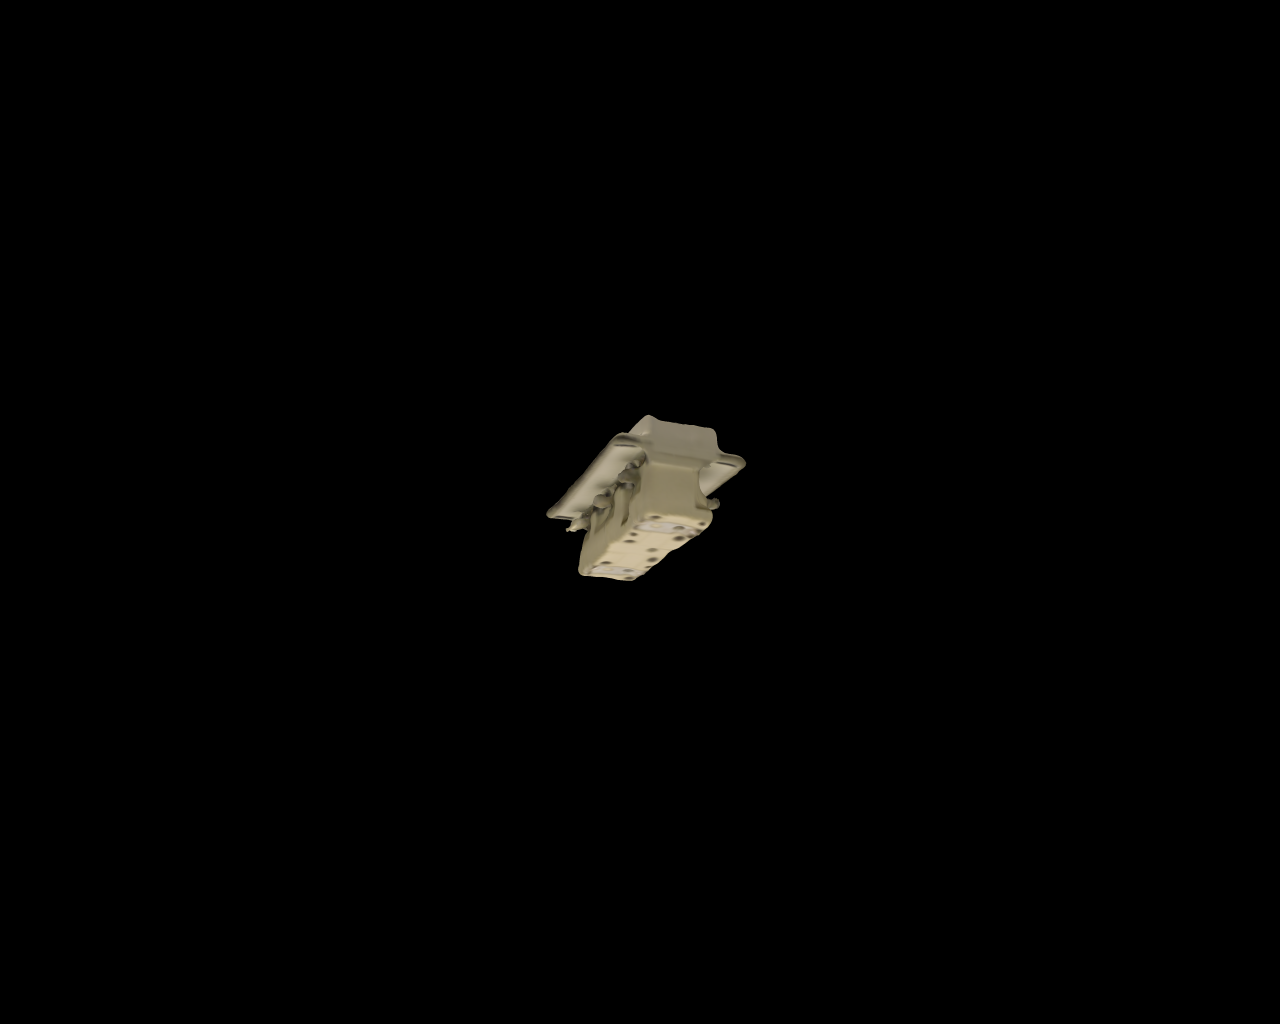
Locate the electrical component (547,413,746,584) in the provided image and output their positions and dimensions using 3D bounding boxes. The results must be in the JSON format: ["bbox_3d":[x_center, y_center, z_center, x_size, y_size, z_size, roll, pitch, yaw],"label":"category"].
[{"bbox_3d":[0.001,-0.003,0.650,0.079,0.063,0.121,9,-24,-22],"label":"electrical component"}]
